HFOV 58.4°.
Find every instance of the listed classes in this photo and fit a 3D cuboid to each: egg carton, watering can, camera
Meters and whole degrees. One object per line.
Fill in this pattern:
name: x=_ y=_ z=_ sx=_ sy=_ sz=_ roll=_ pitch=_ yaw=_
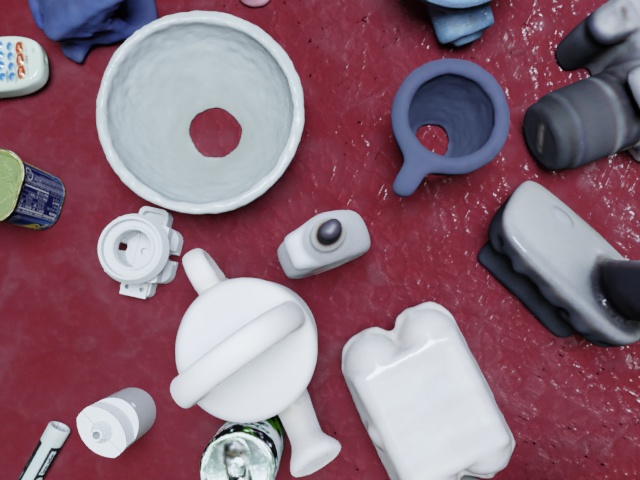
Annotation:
egg carton: x=0.086 y=0.134 z=0.471 sx=0.107 sy=0.069 sz=0.150 roll=-27 pitch=86 yaw=-3
watering can: x=-0.045 y=0.082 z=0.410 sx=0.173 sy=0.194 sz=0.101 roll=35 pitch=85 yaw=2
camera: x=0.244 y=-0.127 z=0.482 sx=0.137 sy=0.101 sz=0.143 roll=-21 pitch=85 yaw=-3

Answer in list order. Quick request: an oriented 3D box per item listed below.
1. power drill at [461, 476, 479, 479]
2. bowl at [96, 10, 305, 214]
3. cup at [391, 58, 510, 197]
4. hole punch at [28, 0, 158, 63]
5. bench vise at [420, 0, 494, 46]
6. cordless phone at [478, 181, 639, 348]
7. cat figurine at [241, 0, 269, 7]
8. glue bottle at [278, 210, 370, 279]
power drill: x=0.126 y=0.243 z=0.392 sx=0.075 sy=0.208 sz=0.230 roll=27 pitch=85 yaw=2
bowl: x=-0.095 y=-0.099 z=0.486 sx=0.167 sy=0.074 sz=0.167 roll=0 pitch=85 yaw=-1
cup: x=0.093 y=-0.080 z=0.478 sx=0.091 sy=0.095 sz=0.118 roll=33 pitch=85 yaw=2
hole punch: x=-0.203 y=-0.225 z=0.487 sx=0.101 sy=0.091 sz=0.109 roll=-17 pitch=85 yaw=-2
bench vise: x=0.086 y=-0.275 z=0.433 sx=0.121 sy=0.219 sz=0.207 roll=-39 pitch=86 yaw=-4
cordless phone: x=0.207 y=0.014 z=0.426 sx=0.147 sy=0.185 sz=0.094 roll=40 pitch=85 yaw=3
cat figurine: x=-0.024 y=-0.270 z=0.481 sx=0.128 sy=0.117 sz=0.067 roll=-25 pitch=85 yaw=-3
glue bottle: x=0.004 y=0.002 z=0.429 sx=0.078 sy=0.173 sz=0.037 roll=-24 pitch=85 yaw=-3
